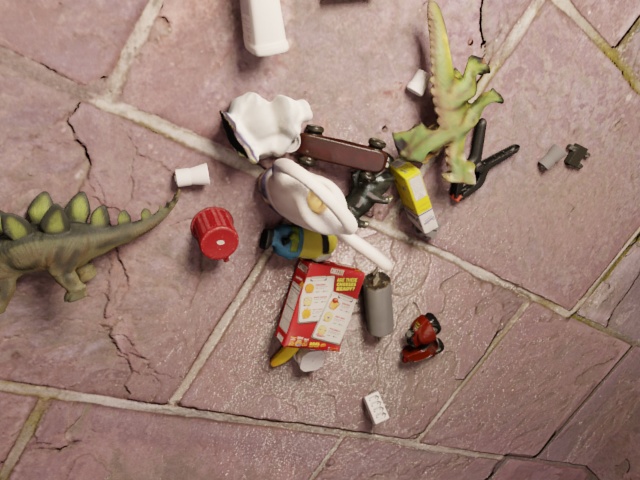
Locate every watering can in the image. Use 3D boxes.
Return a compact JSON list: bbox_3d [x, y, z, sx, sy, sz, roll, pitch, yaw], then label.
[{"bbox_3d":[0.003,-0.054,1.077,0.226,0.105,0.342,24,-17,51],"label":"watering can"}]

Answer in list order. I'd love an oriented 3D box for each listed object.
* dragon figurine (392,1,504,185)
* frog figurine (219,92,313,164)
[{"bbox_3d":[0.253,-0.269,1.101,0.404,0.244,0.123,44,-7,-35],"label":"dragon figurine"},{"bbox_3d":[-0.101,-0.229,0.994,0.161,0.138,0.121,-35,-6,-18],"label":"frog figurine"}]
